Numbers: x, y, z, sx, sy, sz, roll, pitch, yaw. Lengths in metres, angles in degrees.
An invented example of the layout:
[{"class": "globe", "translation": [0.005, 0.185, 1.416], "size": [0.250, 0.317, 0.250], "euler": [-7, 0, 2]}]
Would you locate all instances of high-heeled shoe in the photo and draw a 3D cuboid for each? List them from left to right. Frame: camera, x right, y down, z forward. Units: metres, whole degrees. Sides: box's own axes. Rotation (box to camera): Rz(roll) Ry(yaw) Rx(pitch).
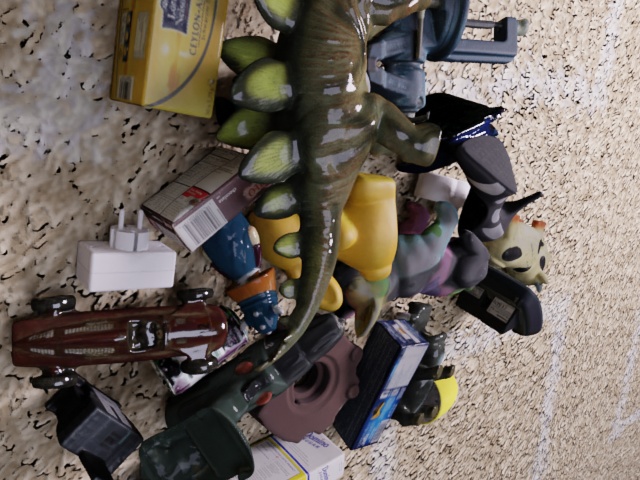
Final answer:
[{"class": "high-heeled shoe", "translation": [0.201, -0.058, 0.728], "size": [0.248, 0.145, 0.086], "euler": [21, 51, -43]}]

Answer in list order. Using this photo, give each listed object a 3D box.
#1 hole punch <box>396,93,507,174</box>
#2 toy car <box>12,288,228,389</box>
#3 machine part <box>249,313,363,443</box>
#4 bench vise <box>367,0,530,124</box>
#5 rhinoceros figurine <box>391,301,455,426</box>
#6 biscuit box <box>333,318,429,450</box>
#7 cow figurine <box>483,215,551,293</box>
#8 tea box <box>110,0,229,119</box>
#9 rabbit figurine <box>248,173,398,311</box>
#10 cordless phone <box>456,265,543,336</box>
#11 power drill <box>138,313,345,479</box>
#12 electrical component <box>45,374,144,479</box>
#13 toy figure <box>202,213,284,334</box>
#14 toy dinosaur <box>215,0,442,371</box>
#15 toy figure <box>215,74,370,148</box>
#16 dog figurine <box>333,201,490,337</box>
[{"class": "hole punch", "translation": [0.173, -0.138, 0.742], "size": [0.142, 0.116, 0.092], "euler": [-26, 128, -30]}, {"class": "toy car", "translation": [-0.189, 0.094, 0.531], "size": [0.202, 0.053, 0.089], "euler": [1, 86, -28]}, {"class": "machine part", "translation": [-0.022, 0.186, 0.728], "size": [0.179, 0.056, 0.179], "euler": [-13, 112, -34]}, {"class": "bench vise", "translation": [0.157, -0.246, 0.670], "size": [0.241, 0.129, 0.223], "euler": [-4, 89, -19]}, {"class": "rhinoceros figurine", "translation": [0.145, 0.190, 0.829], "size": [0.073, 0.112, 0.190], "euler": [4, 101, -52]}, {"class": "biscuit box", "translation": [0.083, 0.212, 0.786], "size": [0.059, 0.063, 0.202], "euler": [2, 120, -38]}, {"class": "cow figurine", "translation": [0.355, 0.023, 0.960], "size": [0.195, 0.086, 0.127], "euler": [10, 92, -43]}, {"class": "tea box", "translation": [-0.133, -0.200, 0.479], "size": [0.068, 0.098, 0.169], "euler": [3, 105, -39]}, {"class": "rabbit figurine", "translation": [-0.001, -0.002, 0.653], "size": [0.173, 0.122, 0.162], "euler": [-2, 100, -17]}, {"class": "cordless phone", "translation": [0.343, 0.113, 0.936], "size": [0.184, 0.147, 0.088], "euler": [19, 101, -38]}, {"class": "power drill", "translation": [-0.082, 0.163, 0.557], "size": [0.232, 0.207, 0.086], "euler": [-32, 99, 13]}, {"class": "electrical component", "translation": [-0.218, 0.191, 0.529], "size": [0.048, 0.119, 0.074], "euler": [-48, 126, -16]}, {"class": "toy figure", "translation": [-0.084, 0.031, 0.598], "size": [0.058, 0.064, 0.154], "euler": [-35, 105, -44]}, {"class": "toy dinosaur", "translation": [0.005, -0.116, 0.509], "size": [0.198, 0.105, 0.471], "euler": [0, 87, -21]}, {"class": "toy figure", "translation": [-0.028, -0.157, 0.591], "size": [0.180, 0.089, 0.082], "euler": [-27, 117, -20]}, {"class": "dog figurine", "translation": [0.118, 0.057, 0.761], "size": [0.219, 0.109, 0.191], "euler": [-48, 115, -11]}]
